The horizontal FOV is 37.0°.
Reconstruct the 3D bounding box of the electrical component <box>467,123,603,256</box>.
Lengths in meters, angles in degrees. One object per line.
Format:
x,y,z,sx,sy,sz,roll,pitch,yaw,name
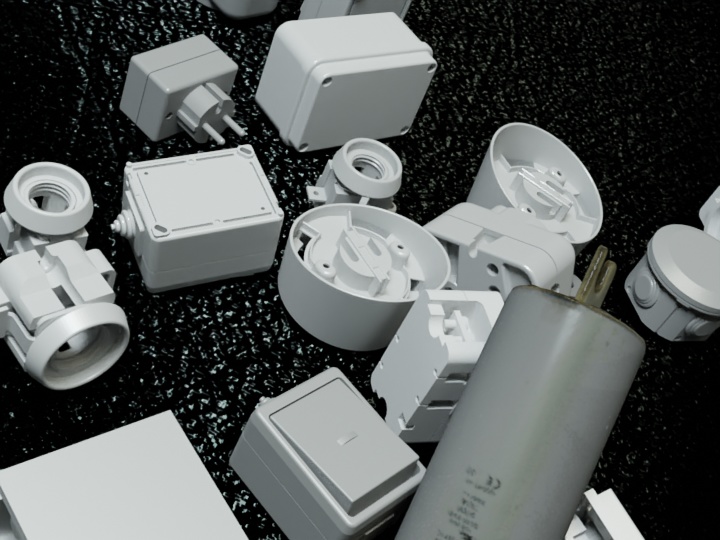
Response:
0.127,-0.050,0.775,0.099,0.064,0.099,14,45,-14,electrical component

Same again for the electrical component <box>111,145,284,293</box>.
-0.103,-0.028,0.649,0.096,0.061,0.061,-12,55,-24,electrical component

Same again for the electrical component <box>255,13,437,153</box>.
-0.009,-0.136,0.779,0.113,0.078,0.057,-15,55,-35,electrical component

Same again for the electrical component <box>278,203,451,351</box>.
0.000,0.000,0.666,0.099,0.064,0.099,14,45,-15,electrical component

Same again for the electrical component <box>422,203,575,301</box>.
0.089,-0.004,0.703,0.095,0.053,0.059,23,38,32,electrical component

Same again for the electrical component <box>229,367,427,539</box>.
-0.020,0.098,0.567,0.062,0.061,0.096,-25,64,-40,electrical component

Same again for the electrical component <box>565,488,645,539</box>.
0.134,0.186,0.557,0.063,0.078,0.121,-23,60,-14,electrical component

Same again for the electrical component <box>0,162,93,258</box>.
-0.179,-0.027,0.610,0.048,0.055,0.066,-13,57,-34,electrical component

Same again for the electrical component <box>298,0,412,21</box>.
-0.002,-0.216,0.843,0.062,0.096,0.061,-12,56,-33,electrical component

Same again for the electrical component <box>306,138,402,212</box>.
-0.001,-0.055,0.723,0.066,0.055,0.048,5,48,-22,electrical component

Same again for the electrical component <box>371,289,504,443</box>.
0.052,0.057,0.620,0.056,0.089,0.050,2,49,-24,electrical component

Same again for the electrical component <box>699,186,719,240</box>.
0.314,-0.028,0.855,0.056,0.050,0.089,6,48,-22,electrical component

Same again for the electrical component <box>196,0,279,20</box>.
-0.104,-0.244,0.847,0.054,0.059,0.095,-24,63,-40,electrical component

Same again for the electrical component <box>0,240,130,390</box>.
-0.159,0.026,0.570,0.078,0.058,0.057,-20,58,-38,electrical component

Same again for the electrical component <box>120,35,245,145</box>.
-0.111,-0.112,0.729,0.077,0.047,0.066,44,46,17,electrical component

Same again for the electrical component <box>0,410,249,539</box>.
-0.094,0.151,0.481,0.089,0.061,0.150,-17,59,-37,electrical component

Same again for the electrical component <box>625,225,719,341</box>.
0.238,0.010,0.782,0.080,0.051,0.080,14,45,-14,electrical component
